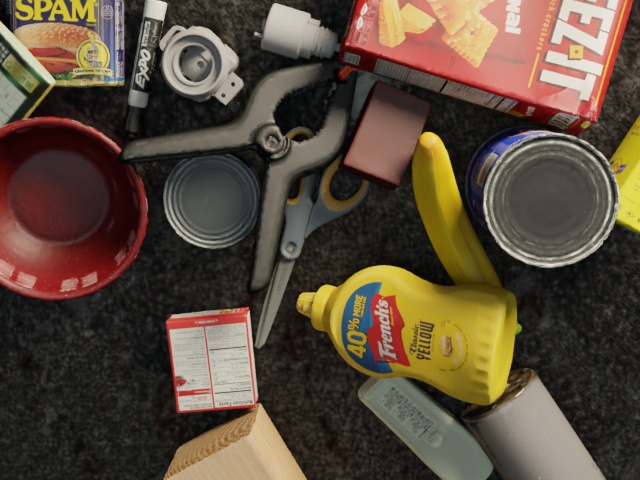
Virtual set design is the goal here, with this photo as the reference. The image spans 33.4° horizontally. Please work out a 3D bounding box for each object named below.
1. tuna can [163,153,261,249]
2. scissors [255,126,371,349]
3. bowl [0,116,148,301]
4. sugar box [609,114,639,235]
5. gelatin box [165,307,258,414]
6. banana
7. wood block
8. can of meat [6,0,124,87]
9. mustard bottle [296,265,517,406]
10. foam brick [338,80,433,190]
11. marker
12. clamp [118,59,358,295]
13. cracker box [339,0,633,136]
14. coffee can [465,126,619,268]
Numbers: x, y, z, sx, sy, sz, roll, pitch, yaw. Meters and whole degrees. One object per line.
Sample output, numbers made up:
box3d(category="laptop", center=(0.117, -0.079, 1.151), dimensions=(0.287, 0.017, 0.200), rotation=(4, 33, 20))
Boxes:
box3d(category="tuna can", center=(-0.092, -0.037, 0.935), dimensions=(0.086, 0.033, 0.086), rotation=(0, 99, 3))
box3d(category="scissors", center=(-0.006, 0.001, 0.945), dimensions=(0.096, 0.016, 0.202), rotation=(3, 99, 3))
box3d(category="bowl", center=(-0.229, -0.031, 0.924), dimensions=(0.162, 0.055, 0.162), rotation=(-2, 106, -5))
box3d(category="sugar box", center=(0.288, -0.091, 0.878), dimensions=(0.048, 0.093, 0.176), rotation=(28, 98, -2))
box3d(category="gelatin box", center=(-0.096, 0.109, 0.959), dimensions=(0.073, 0.030, 0.089), rotation=(-5, 100, 2))
box3d(category="banana", center=(0.118, -0.009, 0.904), dimensions=(0.037, 0.070, 0.197), rotation=(-38, 113, -21))
box3d(category="wood block", center=(-0.042, 0.263, 0.950), dimensions=(0.091, 0.090, 0.206), rotation=(-30, 96, 7))
box3d(category="can of meat", center=(-0.217, -0.174, 0.911), dimensions=(0.102, 0.057, 0.084), rotation=(2, 101, 3))
box3d(category="mustard bottle", center=(0.067, 0.073, 0.911), dimensions=(0.192, 0.058, 0.096), rotation=(12, 106, 26))
box3d(category="foam brick", center=(0.055, -0.087, 0.903), dimensions=(0.053, 0.051, 0.078), rotation=(23, 86, -4))
box3d(category="marker", center=(-0.153, -0.148, 0.929), dimensions=(0.020, 0.020, 0.121), rotation=(12, 99, 1))
box3d(category="clamp", center=(-0.053, -0.083, 0.897), dimensions=(0.164, 0.036, 0.210), rotation=(39, 81, -6))
box3d(category="cracker box", center=(0.139, -0.197, 0.868), dimensions=(0.213, 0.072, 0.164), rotation=(17, 88, 1))
box3d(category="coffee can", center=(0.176, -0.039, 0.867), dimensions=(0.103, 0.140, 0.103), rotation=(0, 98, 2))
